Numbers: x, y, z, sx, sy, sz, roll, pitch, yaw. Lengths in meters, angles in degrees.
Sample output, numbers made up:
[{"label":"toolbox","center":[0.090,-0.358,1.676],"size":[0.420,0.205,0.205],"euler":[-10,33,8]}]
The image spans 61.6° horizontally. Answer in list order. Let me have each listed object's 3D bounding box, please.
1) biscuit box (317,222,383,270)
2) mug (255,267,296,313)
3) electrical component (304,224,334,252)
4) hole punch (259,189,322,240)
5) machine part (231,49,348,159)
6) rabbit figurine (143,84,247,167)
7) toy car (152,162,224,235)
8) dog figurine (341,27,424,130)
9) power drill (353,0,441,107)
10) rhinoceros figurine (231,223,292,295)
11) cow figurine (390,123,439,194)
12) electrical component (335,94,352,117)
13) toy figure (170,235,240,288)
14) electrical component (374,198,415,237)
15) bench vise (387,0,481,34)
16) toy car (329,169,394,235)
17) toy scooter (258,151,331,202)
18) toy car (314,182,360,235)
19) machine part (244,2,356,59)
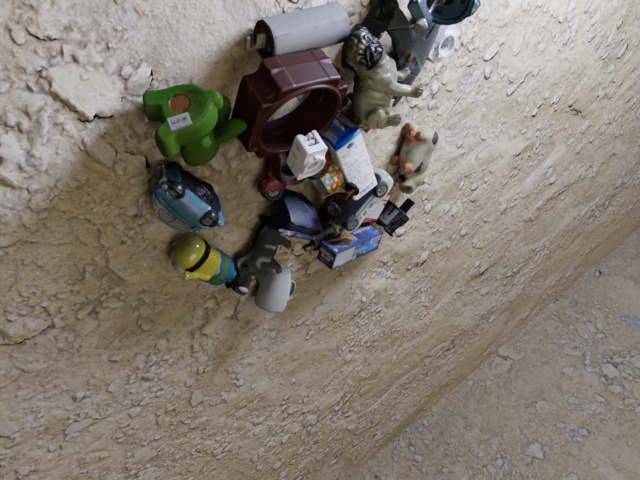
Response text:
[{"label":"biscuit box","center":[0.085,0.013,1.468],"size":[0.202,0.063,0.059],"euler":[-22,140,-42]},{"label":"mug","center":[-0.106,0.123,1.393],"size":[0.109,0.081,0.107],"euler":[1,115,-36]},{"label":"electrical component","center":[-0.003,-0.004,1.421],"size":[0.094,0.021,0.063],"euler":[-27,139,-22]},{"label":"hole punch","center":[-0.060,-0.058,1.247],"size":[0.142,0.116,0.092],"euler":[14,105,-50]},{"label":"machine part","center":[-0.058,-0.254,1.028],"size":[0.201,0.087,0.201],"euler":[-21,158,-30]},{"label":"rabbit figurine","center":[-0.223,-0.203,0.968],"size":[0.159,0.121,0.170],"euler":[-31,163,-11]},{"label":"toy car","center":[-0.268,-0.070,1.042],"size":[0.103,0.109,0.161],"euler":[-37,137,17]},{"label":"dog figurine","center":[0.087,-0.315,1.079],"size":[0.190,0.121,0.172],"euler":[19,116,-39]},{"label":"power drill","center":[0.163,-0.414,1.154],"size":[0.207,0.086,0.232],"euler":[18,109,-46]},{"label":"rhinoceros figurine","center":[-0.148,0.050,1.289],"size":[0.112,0.073,0.190],"euler":[9,117,-49]},{"label":"cow figurine","center":[0.258,-0.212,1.435],"size":[0.127,0.086,0.194],"euler":[-5,127,-33]},{"label":"electrical component","center":[0.025,-0.302,1.106],"size":[0.045,0.102,0.078],"euler":[-30,174,-1]},{"label":"toy figure","center":[-0.250,0.048,1.185],"size":[0.180,0.082,0.089],"euler":[28,93,-48]},{"label":"electrical component","center":[0.216,-0.074,1.524],"size":[0.119,0.075,0.047],"euler":[-45,144,6]},{"label":"bench vise","center":[0.218,-0.491,1.026],"size":[0.223,0.129,0.240],"euler":[51,55,-34]},{"label":"toy car","center":[0.105,-0.099,1.393],"size":[0.201,0.074,0.056],"euler":[-49,142,4]},{"label":"toy scooter","center":[-0.063,-0.171,1.168],"size":[0.184,0.075,0.135],"euler":[-32,139,-11]},{"label":"toy car","center":[0.029,-0.078,1.292],"size":[0.089,0.053,0.202],"euler":[-46,180,-24]},{"label":"machine part","center":[-0.033,-0.384,0.995],"size":[0.243,0.079,0.079],"euler":[-26,139,-26]}]
